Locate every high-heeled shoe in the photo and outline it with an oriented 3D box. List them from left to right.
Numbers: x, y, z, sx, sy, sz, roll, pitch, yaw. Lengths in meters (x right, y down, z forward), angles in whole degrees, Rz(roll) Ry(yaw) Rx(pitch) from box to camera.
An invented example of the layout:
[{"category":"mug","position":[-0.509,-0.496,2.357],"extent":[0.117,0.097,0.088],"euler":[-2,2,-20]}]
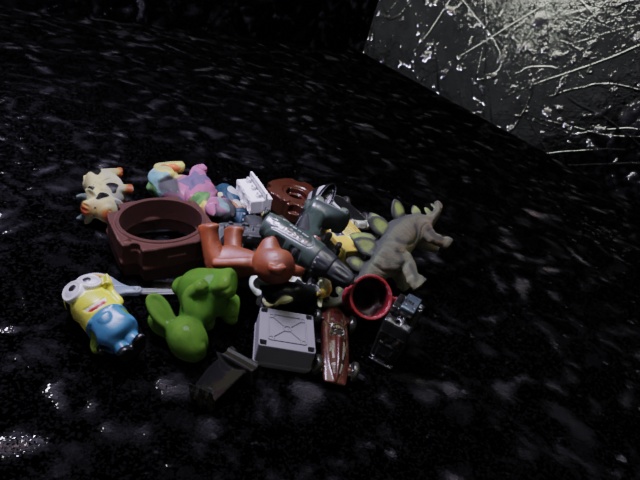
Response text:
[{"category":"high-heeled shoe","position":[-0.015,-0.034,1.285],"extent":[0.086,0.145,0.249],"euler":[37,31,-25]}]

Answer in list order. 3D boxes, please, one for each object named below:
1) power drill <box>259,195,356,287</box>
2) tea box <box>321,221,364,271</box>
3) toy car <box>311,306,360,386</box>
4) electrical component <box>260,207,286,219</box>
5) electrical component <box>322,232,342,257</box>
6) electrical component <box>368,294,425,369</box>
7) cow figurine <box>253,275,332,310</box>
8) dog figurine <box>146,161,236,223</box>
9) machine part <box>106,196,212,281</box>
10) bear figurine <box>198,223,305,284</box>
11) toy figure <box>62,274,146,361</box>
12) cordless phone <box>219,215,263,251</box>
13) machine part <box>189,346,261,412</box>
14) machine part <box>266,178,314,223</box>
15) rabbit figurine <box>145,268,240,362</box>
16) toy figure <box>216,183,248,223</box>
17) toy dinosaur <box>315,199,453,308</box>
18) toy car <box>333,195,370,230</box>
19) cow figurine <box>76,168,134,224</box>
[{"category":"power drill","position":[-0.002,-0.004,1.162],"extent":[0.232,0.086,0.207],"euler":[27,41,7]},{"category":"tea box","position":[0.054,0.003,1.366],"extent":[0.098,0.068,0.170],"euler":[-4,37,-34]},{"category":"toy car","position":[0.030,0.199,1.046],"extent":[0.089,0.053,0.202],"euler":[17,28,-8]},{"category":"electrical component","position":[-0.110,-0.043,1.378],"extent":[0.078,0.045,0.102],"euler":[-11,40,-37]},{"category":"electrical component","position":[0.020,0.024,1.293],"extent":[0.021,0.094,0.063],"euler":[-27,66,-40]},{"category":"electrical component","position":[0.157,0.173,1.071],"extent":[0.058,0.134,0.115],"euler":[27,32,13]},{"category":"cow figurine","position":[-0.045,0.105,1.093],"extent":[0.167,0.068,0.098],"euler":[-5,9,-18]},{"category":"dog figurine","position":[-0.310,-0.094,1.300],"extent":[0.191,0.108,0.219],"euler":[0,37,-29]},{"category":"machine part","position":[-0.336,-0.011,1.139],"extent":[0.201,0.087,0.202],"euler":[-12,36,-29]},{"category":"bear figurine","position":[-0.133,0.025,1.056],"extent":[0.196,0.132,0.120],"euler":[-8,-7,32]},{"category":"toy figure","position":[-0.370,0.135,0.912],"extent":[0.180,0.089,0.082],"euler":[40,32,19]},{"category":"cordless phone","position":[-0.183,-0.017,1.256],"extent":[0.146,0.088,0.184],"euler":[4,30,-18]},{"category":"machine part","position":[-0.162,0.231,0.904],"extent":[0.084,0.039,0.139],"euler":[33,31,15]},{"category":"machine part","position":[-0.070,-0.114,1.509],"extent":[0.179,0.056,0.179],"euler":[13,29,-8]},{"category":"rabbit figurine","position":[-0.231,0.132,0.960],"extent":[0.159,0.121,0.170],"euler":[13,45,-2]},{"category":"toy figure","position":[-0.226,-0.091,1.386],"extent":[0.064,0.057,0.155],"euler":[-10,41,-30]},{"category":"toy dinosaur","position":[0.165,0.032,1.273],"extent":[0.198,0.105,0.471],"euler":[45,57,-2]},{"category":"toy car","position":[0.071,-0.077,1.510],"extent":[0.073,0.056,0.202],"euler":[2,26,-28]},{"category":"cow figurine","position":[-0.499,-0.101,1.231],"extent":[0.127,0.085,0.195],"euler":[-5,34,-31]}]
